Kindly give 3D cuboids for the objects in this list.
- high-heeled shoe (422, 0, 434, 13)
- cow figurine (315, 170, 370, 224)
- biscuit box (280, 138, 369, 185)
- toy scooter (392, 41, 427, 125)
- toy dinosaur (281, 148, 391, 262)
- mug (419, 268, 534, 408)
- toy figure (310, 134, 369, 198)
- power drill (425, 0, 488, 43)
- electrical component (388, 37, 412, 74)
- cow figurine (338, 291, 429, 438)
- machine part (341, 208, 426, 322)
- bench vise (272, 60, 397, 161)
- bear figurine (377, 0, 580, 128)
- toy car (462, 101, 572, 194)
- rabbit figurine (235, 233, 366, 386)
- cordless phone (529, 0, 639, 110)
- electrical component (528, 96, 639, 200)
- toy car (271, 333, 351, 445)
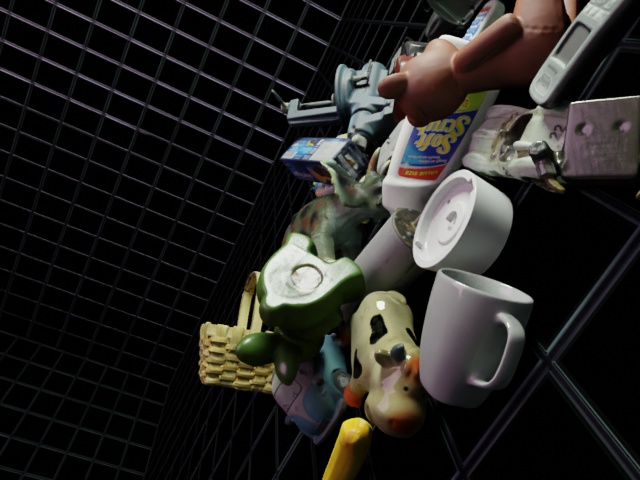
[{"bbox_3d":[0.187,-0.450,0.882,0.145,0.248,0.086,-30,77,35],"label":"high-heeled shoe"},{"bbox_3d":[0.055,-0.094,0.972,0.098,0.068,0.167,-51,29,-7],"label":"cow figurine"},{"bbox_3d":[0.002,-0.143,0.976,0.059,0.062,0.203,-50,28,-12],"label":"biscuit box"},{"bbox_3d":[0.157,-0.248,0.883,0.184,0.075,0.135,-75,-7,-62],"label":"toy scooter"},{"bbox_3d":[0.000,0.000,0.873,0.405,0.131,0.192,-36,49,53],"label":"toy dinosaur"},{"bbox_3d":[0.131,0.090,0.453,0.110,0.081,0.107,-135,58,-67],"label":"mug"},{"bbox_3d":[0.037,-0.143,1.155,0.089,0.082,0.180,-144,75,-74],"label":"toy figure"},{"bbox_3d":[0.215,-0.362,0.769,0.232,0.086,0.207,-48,-4,36],"label":"power drill"},{"bbox_3d":[0.163,-0.325,1.043,0.075,0.048,0.119,-48,22,55],"label":"electrical component"},{"bbox_3d":[0.078,0.126,0.577,0.195,0.085,0.127,-90,20,-60],"label":"cow figurine"},{"bbox_3d":[0.082,0.039,0.695,0.079,0.079,0.243,-81,19,-45],"label":"machine part"},{"bbox_3d":[0.036,-0.239,1.007,0.128,0.241,0.223,54,-141,-59],"label":"bench vise"},{"bbox_3d":[0.167,-0.200,0.577,0.196,0.120,0.132,-6,70,40],"label":"bear figurine"},{"bbox_3d":[0.197,-0.094,0.524,0.073,0.056,0.202,-65,14,6],"label":"toy car"},{"bbox_3d":[-0.023,0.107,0.679,0.159,0.121,0.170,-53,-23,-38],"label":"rabbit figurine"},{"bbox_3d":[0.237,-0.200,0.446,0.184,0.089,0.147,-54,18,29],"label":"cordless phone"},{"bbox_3d":[0.208,-0.066,0.389,0.102,0.045,0.078,12,92,40],"label":"electrical component"},{"bbox_3d":[-0.015,0.196,0.765,0.109,0.103,0.162,-58,18,29],"label":"toy car"}]
